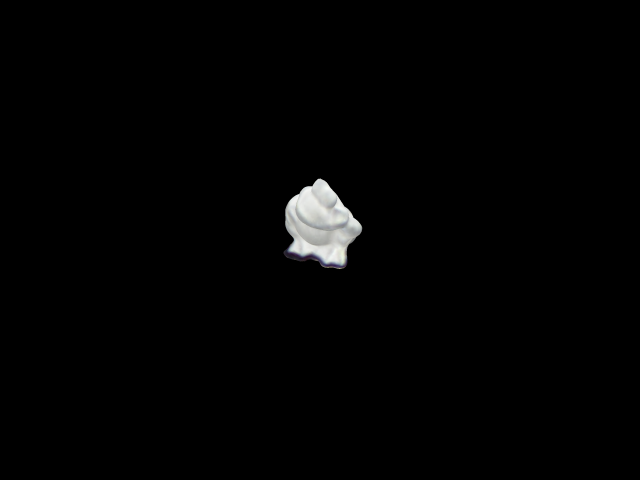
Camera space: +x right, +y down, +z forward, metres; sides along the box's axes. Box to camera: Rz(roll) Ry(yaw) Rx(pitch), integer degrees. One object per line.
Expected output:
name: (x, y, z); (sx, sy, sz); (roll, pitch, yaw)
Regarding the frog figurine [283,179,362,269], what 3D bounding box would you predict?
frog figurine: (0.003, -0.043, 0.850); (0.139, 0.156, 0.124); (28, 45, 32)
